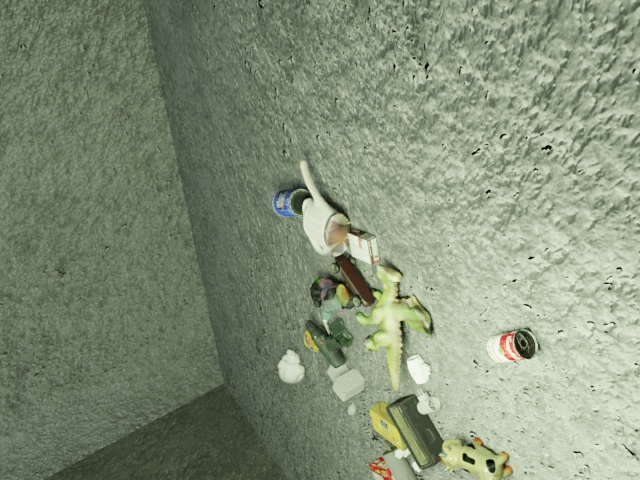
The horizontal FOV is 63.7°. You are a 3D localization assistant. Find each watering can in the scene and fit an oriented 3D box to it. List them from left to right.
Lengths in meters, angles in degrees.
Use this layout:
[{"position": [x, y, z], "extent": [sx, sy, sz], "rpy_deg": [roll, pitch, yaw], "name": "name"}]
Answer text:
[{"position": [0.005, -0.088, 1.740], "extent": [0.227, 0.105, 0.340], "rpy_deg": [31, 136, 48], "name": "watering can"}]

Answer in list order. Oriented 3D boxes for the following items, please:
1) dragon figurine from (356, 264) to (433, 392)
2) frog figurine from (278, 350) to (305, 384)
[{"position": [0.243, 0.268, 1.575], "extent": [0.240, 0.123, 0.411], "rpy_deg": [-22, 88, 54], "name": "dragon figurine"}, {"position": [-0.137, 0.626, 2.537], "extent": [0.138, 0.125, 0.156], "rpy_deg": [22, 128, 10], "name": "frog figurine"}]
